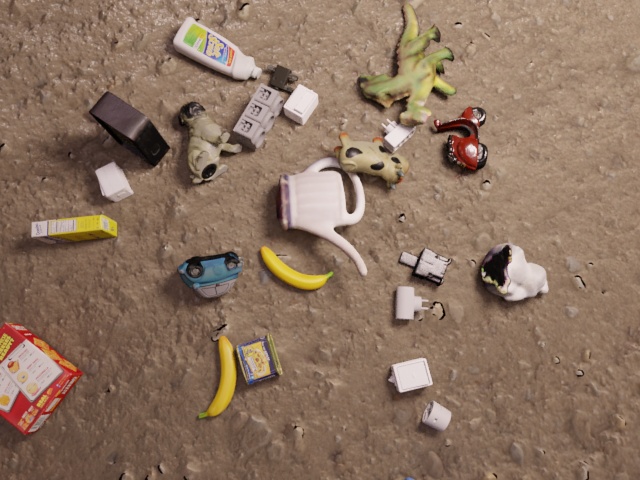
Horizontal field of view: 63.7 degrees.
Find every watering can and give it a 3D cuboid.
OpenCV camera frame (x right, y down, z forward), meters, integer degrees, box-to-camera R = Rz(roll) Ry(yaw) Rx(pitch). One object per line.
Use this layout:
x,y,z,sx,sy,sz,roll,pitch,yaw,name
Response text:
0.004,-0.064,1.276,0.224,0.355,0.102,-4,-32,-1,watering can

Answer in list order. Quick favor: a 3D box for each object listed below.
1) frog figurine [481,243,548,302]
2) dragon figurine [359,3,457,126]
0.479,0.082,1.264,0.159,0.140,0.121,13,-25,-32,frog figurine
0.219,-0.465,1.393,0.243,0.418,0.120,-22,-30,1,dragon figurine
